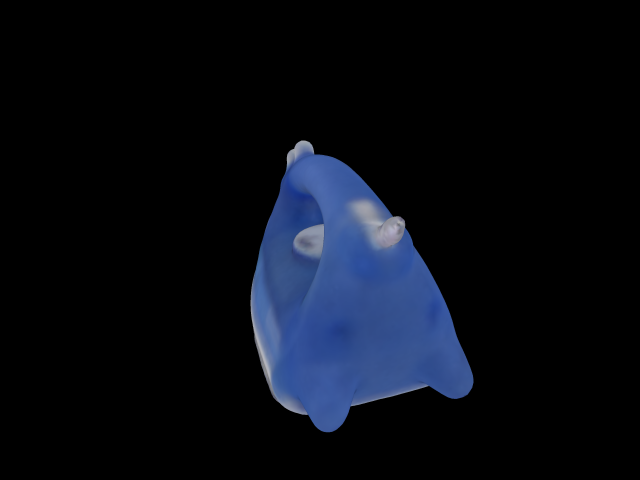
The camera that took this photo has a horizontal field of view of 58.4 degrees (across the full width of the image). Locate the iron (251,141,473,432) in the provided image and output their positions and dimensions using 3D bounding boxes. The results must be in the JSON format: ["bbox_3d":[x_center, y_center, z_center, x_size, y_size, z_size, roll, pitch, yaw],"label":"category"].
[{"bbox_3d":[0.004,0.001,0.400,0.119,0.141,0.257,-9,30,-16],"label":"iron"}]
